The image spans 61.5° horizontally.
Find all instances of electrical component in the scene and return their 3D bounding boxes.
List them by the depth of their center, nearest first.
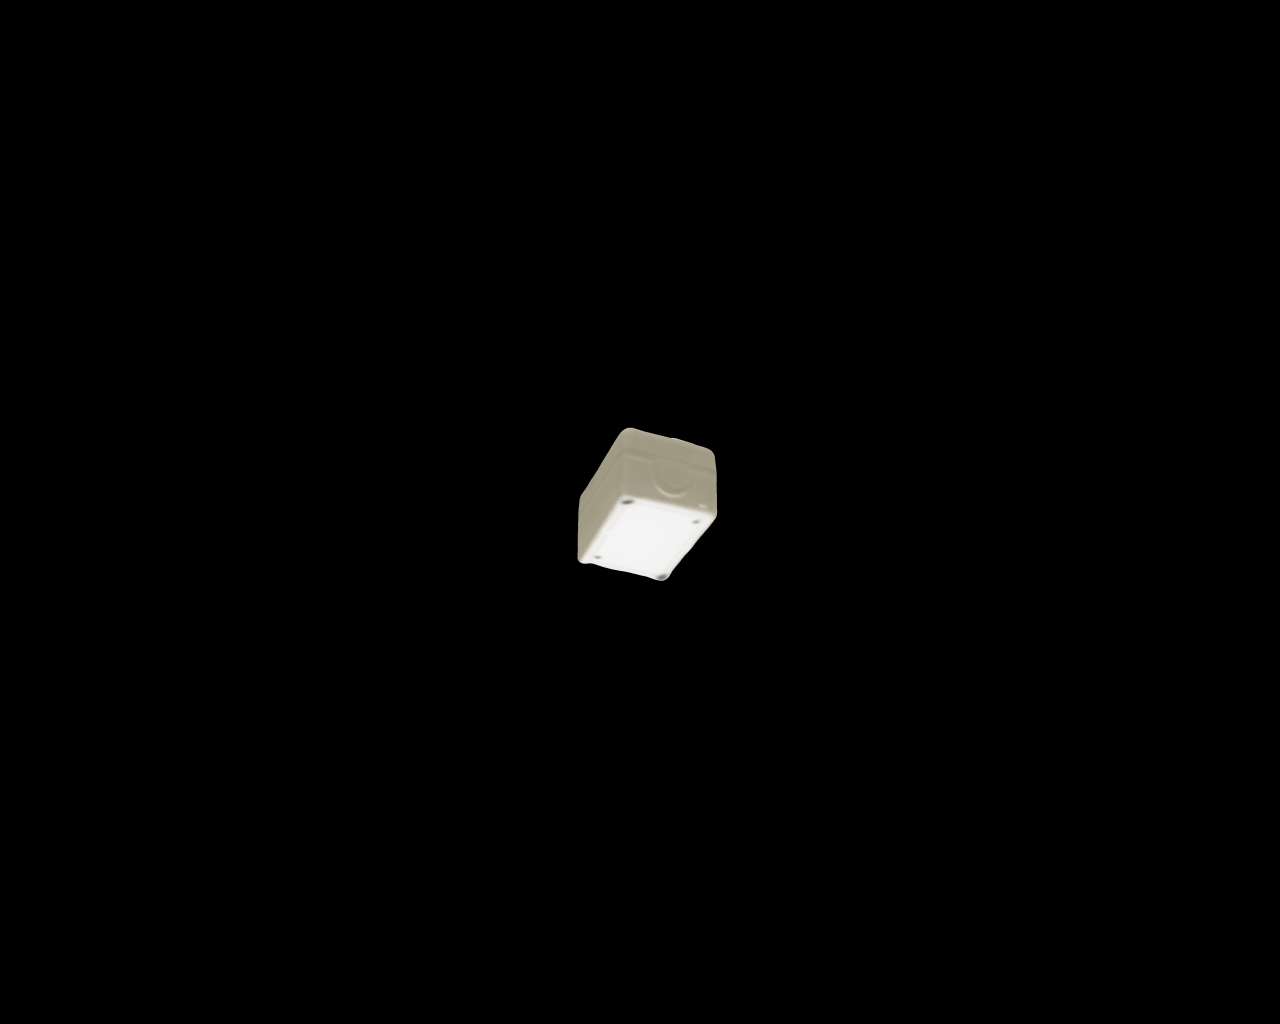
[{"bbox_3d":[0.001,-0.003,0.650,0.062,0.061,0.096,13,-38,-18],"label":"electrical component"}]
